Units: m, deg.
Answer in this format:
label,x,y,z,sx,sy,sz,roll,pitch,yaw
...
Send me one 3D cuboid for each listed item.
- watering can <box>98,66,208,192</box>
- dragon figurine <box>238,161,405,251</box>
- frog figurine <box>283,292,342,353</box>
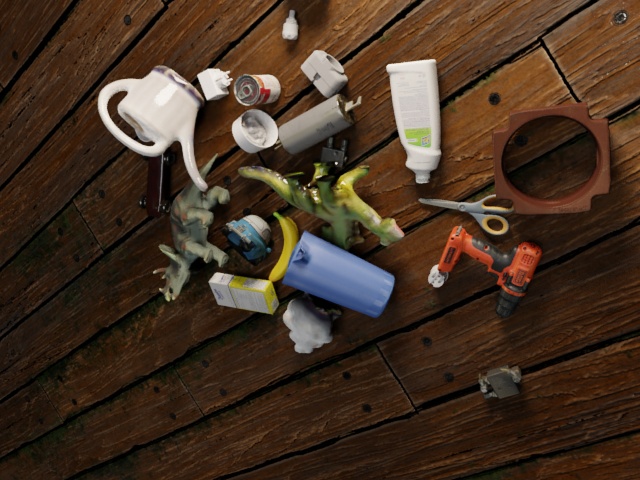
label,x,y,z,sx,sy,sz,roll,pitch,yaw
watering can,-0.369,-0.289,1.273,0.347,0.103,0.227,36,73,-4
dragon figurine,0.004,-0.060,1.200,0.411,0.124,0.238,7,122,29
frog figurine,-0.033,0.220,1.293,0.137,0.124,0.158,28,105,-6
